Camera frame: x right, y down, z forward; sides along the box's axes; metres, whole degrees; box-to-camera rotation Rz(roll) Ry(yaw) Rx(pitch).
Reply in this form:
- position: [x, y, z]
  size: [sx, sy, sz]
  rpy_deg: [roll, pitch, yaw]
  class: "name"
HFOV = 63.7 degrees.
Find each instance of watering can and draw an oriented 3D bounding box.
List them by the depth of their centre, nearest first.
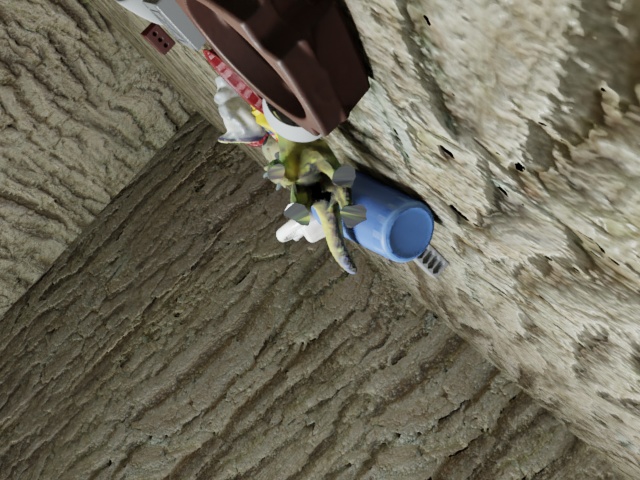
- position: [0.004, -0.060, 1.193]
  size: [0.224, 0.104, 0.347]
  rpy_deg: [-29, -2, 0]
  class: "watering can"

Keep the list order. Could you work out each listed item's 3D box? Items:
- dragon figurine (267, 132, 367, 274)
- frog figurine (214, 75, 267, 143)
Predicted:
- position: [-0.023, -0.130, 0.853]
  size: [0.122, 0.248, 0.401]
  rpy_deg: [-20, -39, 0]
  class: "dragon figurine"
- position: [-0.178, -0.306, 1.187]
  size: [0.123, 0.157, 0.138]
  rpy_deg: [16, 22, 37]
  class: "frog figurine"
